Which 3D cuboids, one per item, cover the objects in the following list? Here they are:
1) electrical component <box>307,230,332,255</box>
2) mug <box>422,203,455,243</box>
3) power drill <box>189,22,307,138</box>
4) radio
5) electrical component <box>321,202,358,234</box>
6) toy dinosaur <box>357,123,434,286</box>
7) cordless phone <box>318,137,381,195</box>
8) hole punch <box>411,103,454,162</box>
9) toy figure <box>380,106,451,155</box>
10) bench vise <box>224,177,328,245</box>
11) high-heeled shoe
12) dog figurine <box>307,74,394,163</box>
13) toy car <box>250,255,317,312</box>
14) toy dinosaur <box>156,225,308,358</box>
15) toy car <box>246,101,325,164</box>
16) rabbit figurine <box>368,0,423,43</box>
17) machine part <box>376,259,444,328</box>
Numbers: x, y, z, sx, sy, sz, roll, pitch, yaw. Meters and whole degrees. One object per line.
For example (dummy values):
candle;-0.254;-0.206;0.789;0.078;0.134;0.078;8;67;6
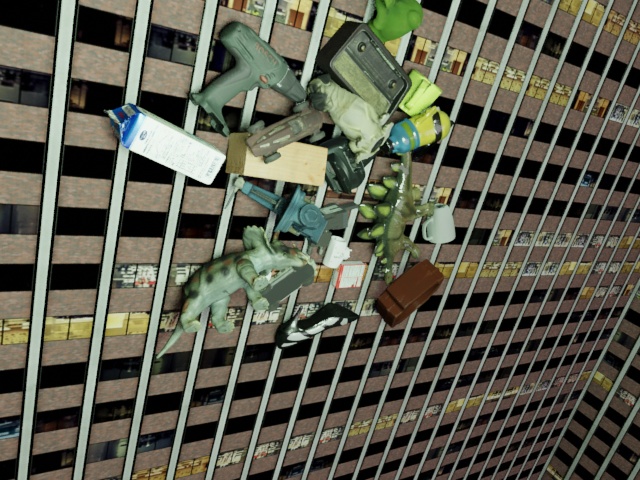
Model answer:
electrical component;-0.003;-0.004;1.420;0.063;0.021;0.094;1;114;-35
mug;0.349;-0.050;1.606;0.109;0.081;0.107;-17;111;-21
power drill;-0.152;-0.310;1.112;0.207;0.086;0.231;-44;131;-1
radio;0.108;-0.388;1.250;0.229;0.073;0.131;36;92;-42
electrical component;0.041;-0.063;1.386;0.119;0.075;0.047;-17;122;-30
toy dinosaur;0.208;-0.085;1.470;0.198;0.105;0.470;-6;114;-29
cordless phone;0.083;-0.216;1.339;0.184;0.089;0.146;-47;131;-19
hole punch;0.279;-0.288;1.424;0.142;0.092;0.115;-45;172;-9
toy figure;0.234;-0.262;1.322;0.180;0.082;0.089;-29;108;-10
bench vise;-0.089;-0.077;1.246;0.240;0.224;0.128;28;94;-11
high-heeled shoe;-0.005;0.255;1.527;0.248;0.086;0.145;13;109;-34
dog figurine;0.061;-0.286;1.242;0.121;0.191;0.172;-43;163;-11
toy car;-0.094;0.113;1.402;0.202;0.056;0.073;-35;123;-15
toy dinosaur;-0.228;0.101;1.249;0.405;0.192;0.131;-27;137;1
toy car;-0.068;-0.229;1.134;0.202;0.053;0.089;-32;102;-38
rabbit figurine;0.141;-0.524;1.165;0.121;0.159;0.170;-40;116;3
machine part;0.264;0.158;1.600;0.201;0.087;0.200;-39;161;-12
